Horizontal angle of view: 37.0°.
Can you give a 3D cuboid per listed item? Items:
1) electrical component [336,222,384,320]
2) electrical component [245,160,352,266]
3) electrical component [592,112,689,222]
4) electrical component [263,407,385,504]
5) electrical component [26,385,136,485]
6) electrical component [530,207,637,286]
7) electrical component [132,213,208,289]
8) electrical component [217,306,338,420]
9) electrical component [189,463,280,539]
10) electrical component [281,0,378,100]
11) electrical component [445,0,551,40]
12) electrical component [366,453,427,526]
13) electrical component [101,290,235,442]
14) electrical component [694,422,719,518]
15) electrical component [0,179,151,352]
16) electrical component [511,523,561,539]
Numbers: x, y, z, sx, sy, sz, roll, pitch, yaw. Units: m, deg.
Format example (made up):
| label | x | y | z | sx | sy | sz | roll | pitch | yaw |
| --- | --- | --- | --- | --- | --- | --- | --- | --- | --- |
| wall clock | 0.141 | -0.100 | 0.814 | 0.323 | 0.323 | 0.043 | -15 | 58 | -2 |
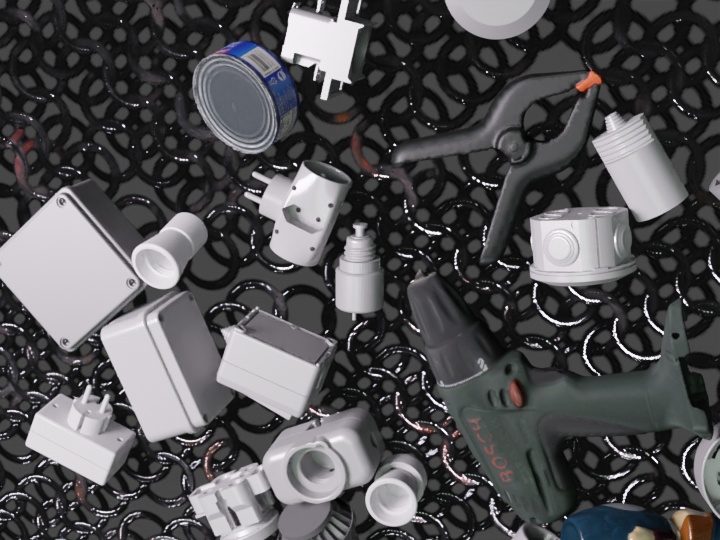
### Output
| label | x | y | z | sx | sy | sz | roll | pitch | yaw |
| --- | --- | --- | --- | --- | --- | --- | --- | --- | --- |
| electrical component | 0.000 | 0.000 | 0.889 | 0.040 | 0.040 | 0.078 | 4 | 107 | 13 |
| electrical component | -0.057 | -0.054 | 0.886 | 0.079 | 0.043 | 0.077 | 26 | 111 | 6 |
| electrical component | 0.209 | -0.082 | 0.811 | 0.043 | 0.043 | 0.081 | -29 | 97 | 20 |
| electrical component | -0.032 | 0.164 | 0.934 | 0.095 | 0.059 | 0.053 | -20 | 100 | 18 |
| electrical component | -0.251 | 0.140 | 0.988 | 0.083 | 0.047 | 0.075 | 26 | 112 | 5 |
| electrical component | 0.169 | -0.019 | 0.821 | 0.080 | 0.080 | 0.051 | -4 | 100 | 15 |
| electrical component | -0.157 | -0.020 | 0.909 | 0.044 | 0.065 | 0.044 | 12 | 127 | 17 |
| electrical component | -0.078 | 0.078 | 0.919 | 0.096 | 0.061 | 0.061 | 23 | 110 | 7 |
| electrical component | -0.107 | 0.215 | 0.969 | 0.078 | 0.058 | 0.057 | -22 | 96 | 18 |
| electrical component | -0.026 | -0.178 | 0.843 | 0.064 | 0.042 | 0.081 | 18 | 109 | 12 |
| electrical component | 0.104 | -0.213 | 0.795 | 0.080 | 0.051 | 0.080 | 4 | 107 | 13 |
| electrical component | 0.032 | 0.188 | 0.927 | 0.045 | 0.055 | 0.045 | 4 | 106 | 13 |
| electrical component | -0.164 | 0.082 | 0.934 | 0.057 | 0.078 | 0.113 | -18 | 101 | 21 |
| electrical component | 0.318 | 0.163 | 0.857 | 0.099 | 0.064 | 0.099 | 1 | 92 | 16 |
| electrical component | -0.246 | -0.004 | 0.940 | 0.109 | 0.056 | 0.108 | -39 | 94 | 21 |
| electrical component | 0.148 | 0.250 | 0.918 | 0.055 | 0.055 | 0.047 | 30 | 107 | 4 |
